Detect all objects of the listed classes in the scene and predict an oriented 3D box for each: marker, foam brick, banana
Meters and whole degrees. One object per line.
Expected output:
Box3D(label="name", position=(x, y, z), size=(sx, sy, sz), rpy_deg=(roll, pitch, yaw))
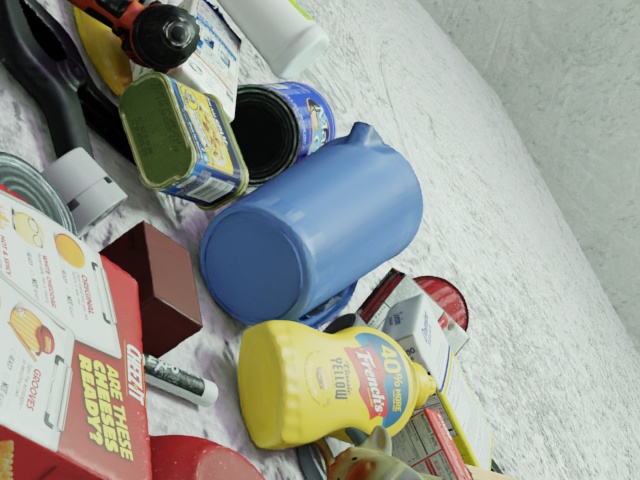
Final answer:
Box3D(label="marker", position=(-0.113, 0.090, 0.727), size=(0.121, 0.020, 0.020), rpy_deg=(35, 28, -49))
Box3D(label="foam brick", position=(-0.121, 0.036, 0.746), size=(0.051, 0.053, 0.078), rpy_deg=(40, 25, -41))
Box3D(label="banana", position=(-0.201, -0.212, 0.995), size=(0.069, 0.037, 0.198), rpy_deg=(41, 23, -38))

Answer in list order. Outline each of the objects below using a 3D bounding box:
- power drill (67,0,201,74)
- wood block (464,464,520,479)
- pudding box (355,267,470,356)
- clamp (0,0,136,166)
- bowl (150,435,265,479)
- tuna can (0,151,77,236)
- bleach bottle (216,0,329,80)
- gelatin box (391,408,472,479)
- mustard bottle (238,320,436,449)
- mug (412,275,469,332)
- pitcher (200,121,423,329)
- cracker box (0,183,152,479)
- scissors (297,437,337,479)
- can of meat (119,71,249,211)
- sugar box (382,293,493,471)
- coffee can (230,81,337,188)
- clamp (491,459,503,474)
Box3D(label="power drill", position=(-0.182, -0.201, 0.846), size=(0.187, 0.057, 0.185), rpy_deg=(37, -5, -18))
Box3D(label="wood block", position=(0.159, 0.277, 0.989), size=(0.205, 0.090, 0.091), rpy_deg=(29, 31, -54))
Box3D(label="pudding box", position=(0.089, 0.097, 1.104), size=(0.113, 0.090, 0.039), rpy_deg=(43, -7, -22))
Box3D(label="clamp", position=(-0.202, -0.115, 0.827), size=(0.210, 0.036, 0.164), rpy_deg=(55, 17, -13))
Box3D(label="bowl", position=(-0.065, 0.177, 0.643), size=(0.162, 0.055, 0.162), rpy_deg=(48, 20, -24))
Box3D(label="tuna can", position=(-0.195, -0.013, 0.674), size=(0.086, 0.034, 0.086), rpy_deg=(48, 20, -24))
Box3D(label="bleach bottle", position=(-0.097, -0.281, 1.114), size=(0.251, 0.068, 0.102), rpy_deg=(48, 9, 0))
Box3D(label="gelatin box", position=(0.078, 0.197, 0.917), size=(0.030, 0.089, 0.073), rpy_deg=(23, 37, -58))
Box3D(label="mustard bottle", position=(0.024, 0.118, 0.866), size=(0.191, 0.058, 0.096), rpy_deg=(8, 67, -42))
Box3D(label="mug", position=(0.117, 0.102, 1.194), size=(0.117, 0.093, 0.081), rpy_deg=(65, 24, 3))
Box3D(label="pitcher", position=(-0.006, 0.001, 0.967), size=(0.149, 0.145, 0.242), rpy_deg=(57, 30, 0))
Box3D(label="cracker box", position=(-0.184, 0.043, 0.543), size=(0.213, 0.072, 0.164), rpy_deg=(42, 24, -40))
Box3D(label="scissors", position=(0.011, 0.220, 0.827), size=(0.096, 0.016, 0.201), rpy_deg=(49, 19, -17))
Box3D(label="can of meat", position=(-0.113, -0.081, 0.875), size=(0.083, 0.057, 0.102), rpy_deg=(18, 47, -64))
Box3D(label="sugar box", position=(0.114, 0.150, 1.036), size=(0.176, 0.048, 0.093), rpy_deg=(61, 21, -14))
Box3D(label="coffee can", position=(-0.049, -0.112, 1.109), size=(0.103, 0.103, 0.140), rpy_deg=(57, 18, 1))
Box3D(label="clamp", position=(0.157, 0.227, 1.151), size=(0.171, 0.039, 0.120), rpy_deg=(54, 28, -3))
